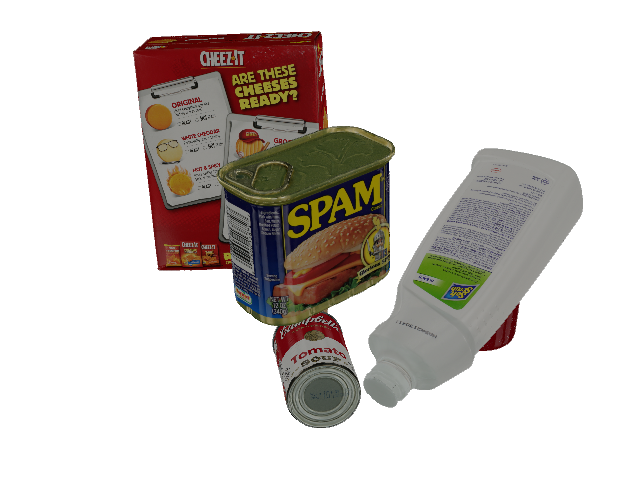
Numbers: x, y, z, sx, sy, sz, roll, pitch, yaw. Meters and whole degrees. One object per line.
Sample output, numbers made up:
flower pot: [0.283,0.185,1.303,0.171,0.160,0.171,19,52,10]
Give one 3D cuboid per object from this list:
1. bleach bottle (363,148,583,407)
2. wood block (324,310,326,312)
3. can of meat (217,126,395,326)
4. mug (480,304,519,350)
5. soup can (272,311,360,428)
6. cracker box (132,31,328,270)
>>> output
bleach bottle: [0.107,0.029,0.829,0.103,0.068,0.250,15,48,37]
wood block: [-0.023,-0.009,1.380,0.090,0.206,0.090,7,24,2]
can of meat: [-0.005,-0.009,0.616,0.101,0.084,0.058,-23,35,-33]
mug: [0.160,0.053,1.100,0.093,0.081,0.117,-3,28,-10]
soup can: [-0.005,0.116,0.970,0.068,0.068,0.102,0,24,-9]
cracker box: [-0.075,-0.081,0.988,0.164,0.214,0.072,-1,23,5]
